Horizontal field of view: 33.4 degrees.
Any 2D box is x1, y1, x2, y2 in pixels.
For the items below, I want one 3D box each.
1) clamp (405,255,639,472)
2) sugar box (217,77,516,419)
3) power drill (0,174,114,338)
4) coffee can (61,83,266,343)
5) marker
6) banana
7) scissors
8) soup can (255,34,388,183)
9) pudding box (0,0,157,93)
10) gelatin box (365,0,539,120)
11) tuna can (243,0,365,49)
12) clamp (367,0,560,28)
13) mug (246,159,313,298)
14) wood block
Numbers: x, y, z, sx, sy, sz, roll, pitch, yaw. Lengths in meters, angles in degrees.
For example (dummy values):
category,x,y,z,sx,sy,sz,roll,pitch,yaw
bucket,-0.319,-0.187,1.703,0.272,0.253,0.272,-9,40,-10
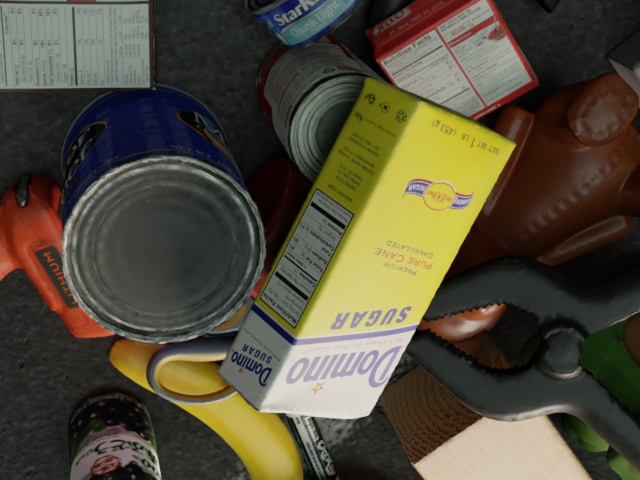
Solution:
category,x,y,z,sx,sy,sz,roll,pitch,yaw
clamp,0.144,0.051,0.604,0.210,0.036,0.164,15,93,9
sugar box,0.025,0.010,0.560,0.093,0.048,0.176,13,105,-47
power drill,-0.218,0.057,0.640,0.187,0.057,0.184,-24,116,-2
coffee can,-0.091,-0.020,0.591,0.102,0.140,0.103,-5,114,-11
marker,-0.002,0.154,0.754,0.020,0.020,0.121,-22,116,-3
banana,-0.062,0.130,0.719,0.069,0.037,0.197,-31,116,-1
scissors,-0.022,0.053,0.704,0.201,0.016,0.096,-12,90,-26
soup can,0.005,-0.075,0.611,0.068,0.102,0.068,-5,114,-12
pudding box,-0.147,-0.128,0.589,0.113,0.039,0.090,-1,114,-11
gelatin box,0.079,-0.108,0.632,0.073,0.030,0.089,-29,138,14
tuna can,-0.001,-0.147,0.588,0.086,0.086,0.033,-45,117,8
clamp,0.090,-0.199,0.614,0.120,0.039,0.171,-7,121,-17
mug,-0.004,0.001,0.636,0.081,0.093,0.117,33,145,-24
wood block,0.141,0.173,0.756,0.091,0.090,0.206,-36,116,4
